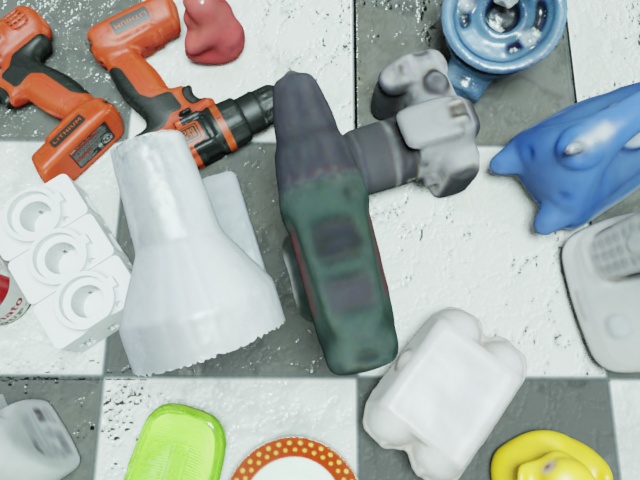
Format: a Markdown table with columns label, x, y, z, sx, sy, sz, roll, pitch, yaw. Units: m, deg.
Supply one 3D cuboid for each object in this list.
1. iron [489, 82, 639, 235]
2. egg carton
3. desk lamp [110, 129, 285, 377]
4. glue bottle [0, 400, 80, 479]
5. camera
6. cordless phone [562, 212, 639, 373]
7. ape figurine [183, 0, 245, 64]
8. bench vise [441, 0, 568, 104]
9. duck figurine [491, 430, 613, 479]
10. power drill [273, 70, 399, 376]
| label | x | y | z | sx | sy | sz | roll | pitch | yaw |
| --- | --- | --- | --- | --- | --- | --- | --- | --- | --- |
| iron | 0.306 | -0.116 | 0.565 | 0.258 | 0.141 | 0.118 | -32 | 78 | -9 |
| egg carton | 0.115 | 0.141 | 0.531 | 0.107 | 0.069 | 0.150 | 36 | 78 | 8 |
| desk lamp | -0.109 | 0.011 | 0.486 | 0.118 | 0.213 | 0.203 | -18 | 76 | -5 |
| glue bottle | -0.255 | 0.169 | 0.463 | 0.037 | 0.173 | 0.078 | -33 | 78 | -9 |
| camera | 0.080 | -0.110 | 0.580 | 0.137 | 0.101 | 0.143 | -18 | 76 | -5 |
| cordless phone | 0.300 | 0.037 | 0.502 | 0.094 | 0.185 | 0.147 | -12 | 76 | -4 |
| ape figurine | -0.121 | -0.235 | 0.614 | 0.076 | 0.092 | 0.078 | 33 | 77 | 8 |
| bench vise | 0.192 | -0.264 | 0.561 | 0.121 | 0.220 | 0.207 | 16 | 76 | 3 |
| duck figurine | 0.213 | 0.211 | 0.506 | 0.104 | 0.086 | 0.077 | 1 | 75 | -1 |
| power drill | 0.005 | 0.002 | 0.494 | 0.075 | 0.208 | 0.229 | -15 | 76 | -5 |
